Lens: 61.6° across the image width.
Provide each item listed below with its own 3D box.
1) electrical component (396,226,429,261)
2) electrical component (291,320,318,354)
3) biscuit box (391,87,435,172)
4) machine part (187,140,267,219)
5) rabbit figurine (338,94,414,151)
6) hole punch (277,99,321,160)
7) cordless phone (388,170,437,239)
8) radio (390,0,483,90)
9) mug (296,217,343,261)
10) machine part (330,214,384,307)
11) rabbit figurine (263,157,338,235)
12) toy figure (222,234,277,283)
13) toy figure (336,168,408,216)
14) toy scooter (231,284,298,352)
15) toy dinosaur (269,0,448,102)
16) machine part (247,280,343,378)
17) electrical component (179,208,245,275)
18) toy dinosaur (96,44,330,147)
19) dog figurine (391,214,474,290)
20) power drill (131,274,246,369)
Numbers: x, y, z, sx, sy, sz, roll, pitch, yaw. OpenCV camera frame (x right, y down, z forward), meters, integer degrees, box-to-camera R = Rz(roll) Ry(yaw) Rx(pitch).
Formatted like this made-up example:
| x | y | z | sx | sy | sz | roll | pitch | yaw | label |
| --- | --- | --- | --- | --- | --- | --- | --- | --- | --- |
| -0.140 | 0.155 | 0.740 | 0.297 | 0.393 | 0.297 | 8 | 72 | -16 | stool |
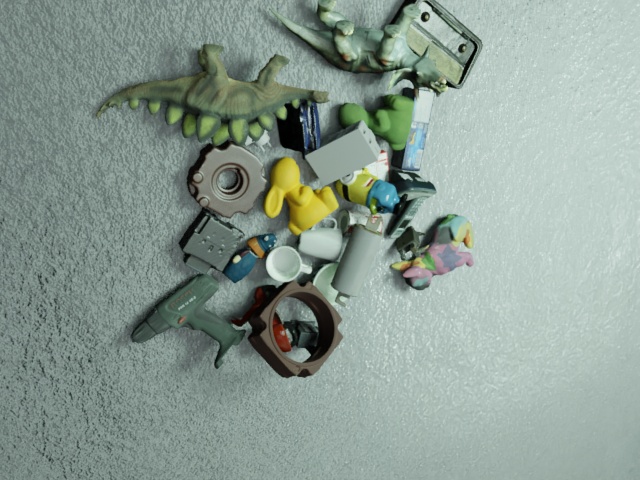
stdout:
| x | y | z | sx | sy | sz | roll | pitch | yaw | label |
| --- | --- | --- | --- | --- | --- | --- | --- | --- | --- |
| 0.248 | 0.009 | 1.450 | 0.078 | 0.102 | 0.045 | -40 | 118 | 23 | electrical component |
| -0.029 | 0.255 | 1.401 | 0.075 | 0.119 | 0.047 | 7 | 106 | -23 | electrical component |
| 0.232 | -0.277 | 1.355 | 0.059 | 0.063 | 0.202 | 1 | 108 | -25 | biscuit box |
| -0.208 | -0.137 | 1.220 | 0.179 | 0.056 | 0.179 | -8 | 111 | -22 | machine part |
| 0.125 | -0.280 | 1.299 | 0.170 | 0.121 | 0.158 | 4 | 115 | -5 | rabbit figurine |
| -0.033 | -0.263 | 1.221 | 0.092 | 0.116 | 0.142 | -15 | 114 | -27 | hole punch |
| 0.206 | -0.083 | 1.397 | 0.146 | 0.089 | 0.184 | -2 | 127 | -48 | cordless phone |
| 0.277 | -0.478 | 1.296 | 0.229 | 0.073 | 0.131 | 27 | 97 | -29 | radio |
| -0.003 | -0.004 | 1.343 | 0.107 | 0.081 | 0.109 | 4 | 112 | -15 | mug |
| 0.090 | 0.049 | 1.326 | 0.079 | 0.079 | 0.243 | 15 | 104 | -27 | machine part |
| -0.064 | -0.109 | 1.277 | 0.162 | 0.122 | 0.173 | -32 | 104 | 0 | rabbit figurine |
| -0.169 | 0.036 | 1.297 | 0.058 | 0.064 | 0.154 | 44 | 82 | 5 | toy figure |
| 0.121 | -0.113 | 1.308 | 0.082 | 0.180 | 0.089 | -37 | 152 | -55 | toy figure |
| -0.143 | 0.213 | 1.350 | 0.135 | 0.075 | 0.183 | -25 | 95 | -18 | toy scooter |
| 0.094 | -0.424 | 1.196 | 0.405 | 0.192 | 0.131 | 13 | 60 | 7 | toy dinosaur |
| -0.056 | 0.213 | 1.297 | 0.201 | 0.087 | 0.201 | 51 | 56 | -10 | machine part |
| -0.258 | 0.010 | 1.250 | 0.115 | 0.058 | 0.134 | 31 | 94 | -27 | electrical component |
| -0.216 | -0.295 | 1.106 | 0.472 | 0.105 | 0.198 | 5 | 97 | -3 | toy dinosaur |
| 0.307 | 0.037 | 1.478 | 0.219 | 0.109 | 0.191 | -16 | 115 | -15 | dog figurine |
| -0.296 | 0.210 | 1.272 | 0.207 | 0.086 | 0.232 | 42 | 82 | -1 | power drill |
